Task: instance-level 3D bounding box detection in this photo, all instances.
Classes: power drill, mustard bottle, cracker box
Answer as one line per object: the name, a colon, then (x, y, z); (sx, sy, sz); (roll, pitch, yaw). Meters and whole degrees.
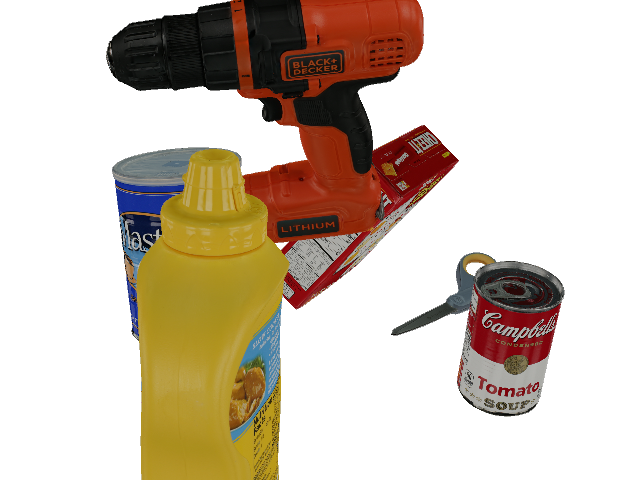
power drill: (-0.029, -0.074, 0.673); (0.184, 0.057, 0.188); (-6, -36, -1)
mustard bottle: (-0.043, 0.056, 0.436); (0.058, 0.192, 0.096); (8, 24, 11)
cracker box: (0.046, -0.030, 1.268); (0.214, 0.072, 0.163); (-48, -8, 34)

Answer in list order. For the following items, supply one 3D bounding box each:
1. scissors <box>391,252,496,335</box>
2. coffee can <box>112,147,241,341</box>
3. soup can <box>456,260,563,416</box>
scissors: (0.135, 0.052, 1.103); (0.201, 0.016, 0.096); (-7, 40, -30)
coffee can: (-0.110, 0.004, 0.867); (0.103, 0.140, 0.103); (-3, 17, 1)
soup can: (0.145, 0.076, 0.827); (0.068, 0.102, 0.068); (4, 30, -2)
